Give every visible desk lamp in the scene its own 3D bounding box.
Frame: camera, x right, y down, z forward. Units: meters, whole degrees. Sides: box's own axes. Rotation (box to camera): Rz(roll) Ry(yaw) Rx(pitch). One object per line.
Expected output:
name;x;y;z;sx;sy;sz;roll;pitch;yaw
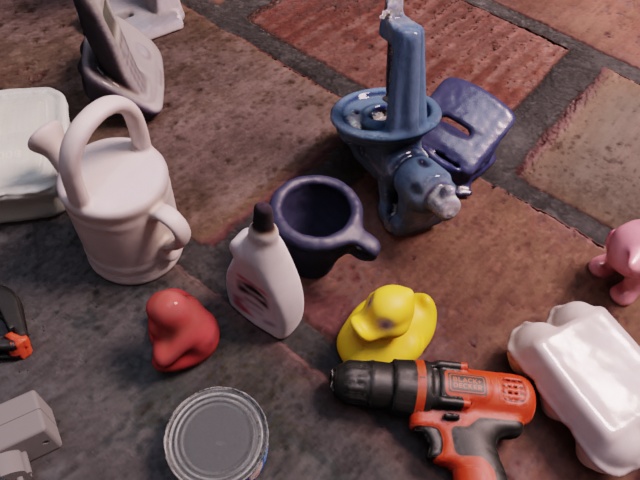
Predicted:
desk lamp;-0.235;-0.393;0.770;0.204;0.213;0.117;-33;63;-25

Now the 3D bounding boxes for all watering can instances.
watering can;-0.197;-0.051;0.537;0.172;0.194;0.101;11;54;3

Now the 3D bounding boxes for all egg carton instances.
egg carton;0.246;0.130;0.520;0.107;0.069;0.150;-22;59;-19

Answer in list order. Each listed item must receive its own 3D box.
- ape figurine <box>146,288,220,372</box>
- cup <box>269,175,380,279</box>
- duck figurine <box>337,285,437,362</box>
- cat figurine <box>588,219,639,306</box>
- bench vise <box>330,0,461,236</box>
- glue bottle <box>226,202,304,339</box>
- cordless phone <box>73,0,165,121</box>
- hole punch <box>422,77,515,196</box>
ape figurine;-0.131;0.074;0.514;0.076;0.092;0.078;13;54;5
cup;0.005;0.002;0.577;0.117;0.095;0.092;30;57;16
duck figurine;0.067;0.073;0.536;0.105;0.086;0.077;-24;59;-20
cat figurine;0.340;0.010;0.586;0.128;0.118;0.067;-15;57;-15
bench vise;0.097;-0.126;0.601;0.122;0.220;0.207;-34;63;-25
glue bottle;-0.050;0.023;0.508;0.078;0.173;0.037;28;57;16
cordless phone;-0.245;-0.247;0.681;0.094;0.185;0.147;-7;55;-10
hole punch;0.163;-0.125;0.685;0.108;0.091;0.101;37;59;21
